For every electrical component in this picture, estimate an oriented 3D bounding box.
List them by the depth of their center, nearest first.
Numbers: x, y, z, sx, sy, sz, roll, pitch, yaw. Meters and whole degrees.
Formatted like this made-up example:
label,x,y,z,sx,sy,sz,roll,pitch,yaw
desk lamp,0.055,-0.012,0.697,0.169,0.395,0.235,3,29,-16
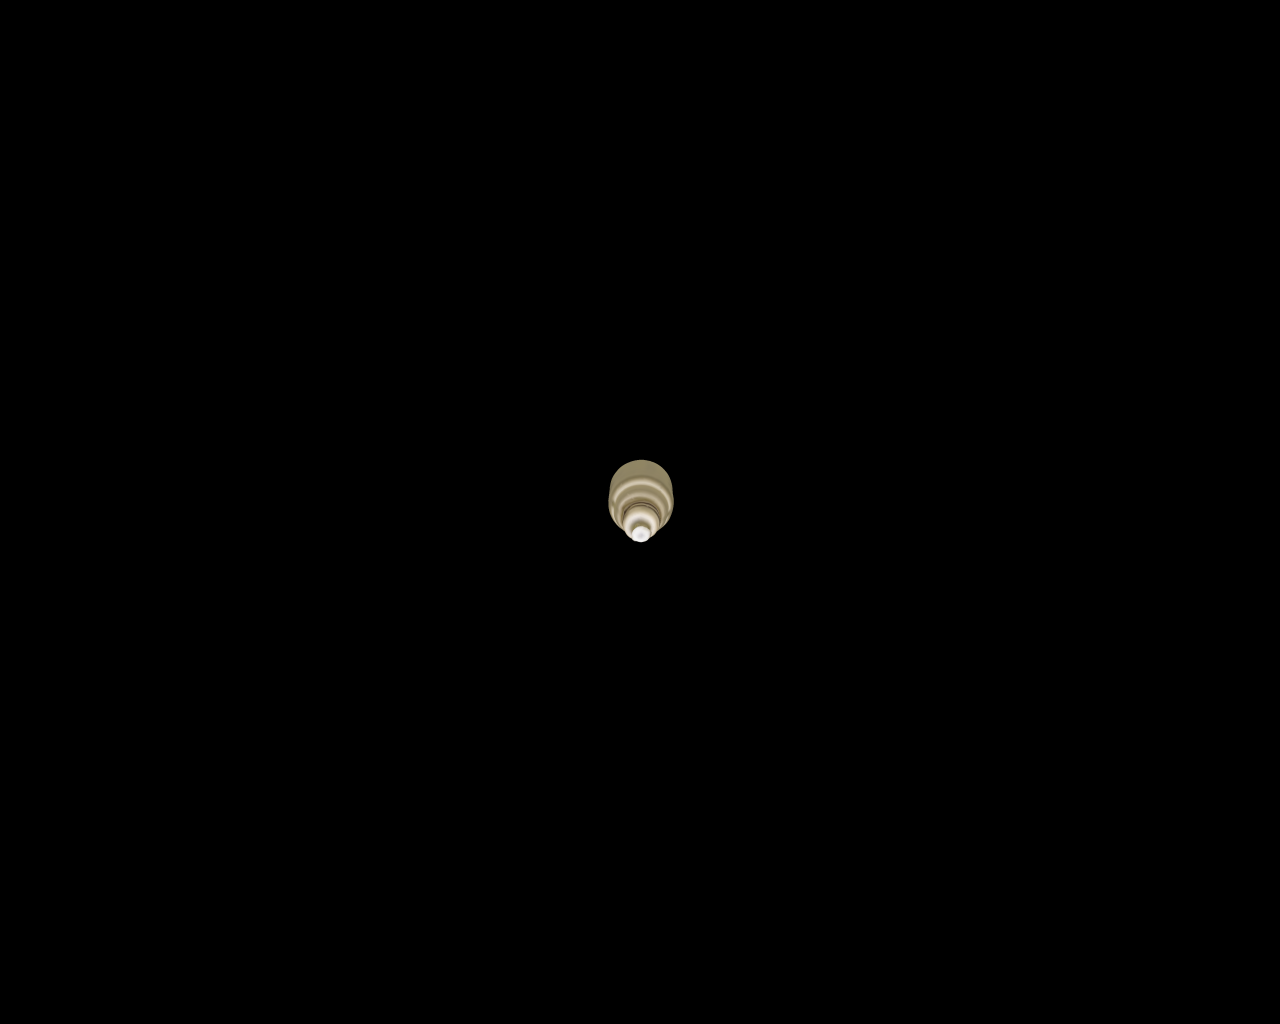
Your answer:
label,x,y,z,sx,sy,sz,roll,pitch,yaw
electrical component,0.001,-0.003,0.650,0.040,0.040,0.078,0,24,0
